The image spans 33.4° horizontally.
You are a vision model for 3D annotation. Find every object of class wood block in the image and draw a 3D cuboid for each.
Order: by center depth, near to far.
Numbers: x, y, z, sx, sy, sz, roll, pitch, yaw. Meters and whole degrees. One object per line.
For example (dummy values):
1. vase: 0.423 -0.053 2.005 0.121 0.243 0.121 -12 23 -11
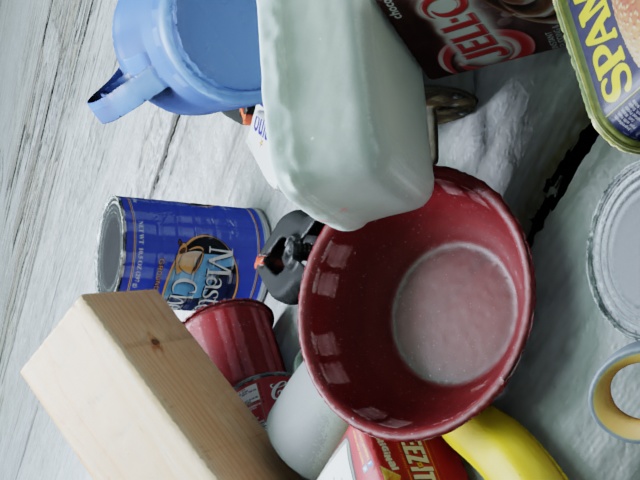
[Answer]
1. wood block: -0.111 0.141 0.776 0.090 0.090 0.206 -49 68 21

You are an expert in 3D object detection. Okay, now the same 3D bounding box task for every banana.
1. banana: 0.110 0.144 0.580 0.198 0.037 0.070 -116 39 -48

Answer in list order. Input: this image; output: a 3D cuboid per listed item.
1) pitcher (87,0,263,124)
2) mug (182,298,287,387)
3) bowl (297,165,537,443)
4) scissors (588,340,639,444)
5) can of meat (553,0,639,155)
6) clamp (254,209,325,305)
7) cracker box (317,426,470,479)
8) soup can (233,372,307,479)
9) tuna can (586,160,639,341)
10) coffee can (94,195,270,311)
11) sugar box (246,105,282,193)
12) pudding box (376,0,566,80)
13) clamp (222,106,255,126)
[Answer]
1. pitcher: -0.084 -0.146 0.768 0.243 0.144 0.149 -150 69 -74
2. mug: -0.083 0.109 0.910 0.093 0.117 0.081 -56 42 38
3. bowl: 0.065 0.040 0.632 0.162 0.055 0.162 -11 71 35
4. scissors: 0.179 0.034 0.434 0.096 0.016 0.202 32 121 24
5. can of meat: 0.163 -0.103 0.491 0.084 0.057 0.102 -47 44 50
6. clamp: -0.006 0.001 0.853 0.172 0.039 0.120 4 77 63
7. cracker box: 0.037 0.237 0.680 0.164 0.072 0.214 -111 35 -42
8. soup can: -0.033 0.165 0.843 0.102 0.068 0.069 -109 34 -40
9. tuna can: 0.164 0.005 0.494 0.086 0.033 0.086 -175 90 -65
10. coffee can: -0.128 0.015 0.986 0.103 0.140 0.103 -175 90 -65
11. sugar box: -0.012 -0.134 0.879 0.093 0.048 0.176 60 137 51
12. pudding box: 0.083 -0.133 0.567 0.090 0.113 0.039 -12 65 21
13. clamp: -0.081 -0.196 1.047 0.165 0.036 0.210 -65 34 37
